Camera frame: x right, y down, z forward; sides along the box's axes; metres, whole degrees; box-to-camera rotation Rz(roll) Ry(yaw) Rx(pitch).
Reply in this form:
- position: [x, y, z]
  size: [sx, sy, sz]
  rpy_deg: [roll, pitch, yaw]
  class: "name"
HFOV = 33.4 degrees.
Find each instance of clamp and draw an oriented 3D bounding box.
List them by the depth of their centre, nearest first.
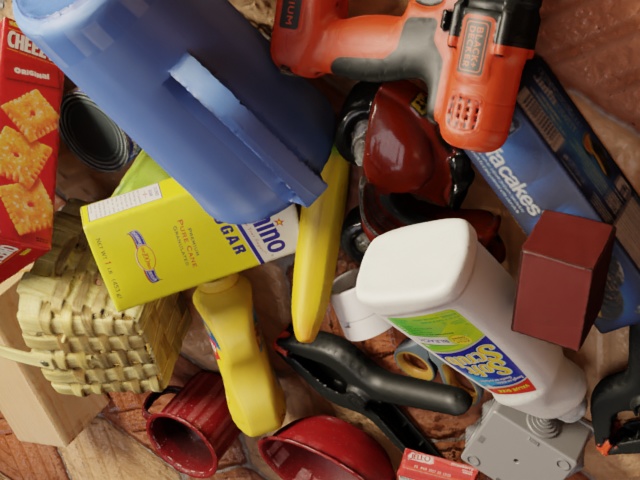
- position: [0.260, 0.117, 0.844]
  size: [0.120, 0.039, 0.172]
  rpy_deg: [42, 138, 2]
  class: "clamp"
- position: [0.049, 0.138, 1.010]
  size: [0.210, 0.036, 0.165]
  rpy_deg: [34, 148, 11]
  class: "clamp"

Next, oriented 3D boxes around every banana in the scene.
- position: [-0.001, -0.010, 0.898]
  size: [0.037, 0.069, 0.198]
  rpy_deg: [12, 118, 8]
  class: "banana"

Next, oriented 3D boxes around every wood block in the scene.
- position: [-0.348, 0.137, 1.269]
  size: [0.091, 0.090, 0.206]
  rpy_deg: [-1, 123, 37]
  class: "wood block"

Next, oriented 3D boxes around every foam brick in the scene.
- position: [0.167, 0.028, 0.737]
  size: [0.051, 0.052, 0.078]
  rpy_deg: [19, 133, 23]
  class: "foam brick"

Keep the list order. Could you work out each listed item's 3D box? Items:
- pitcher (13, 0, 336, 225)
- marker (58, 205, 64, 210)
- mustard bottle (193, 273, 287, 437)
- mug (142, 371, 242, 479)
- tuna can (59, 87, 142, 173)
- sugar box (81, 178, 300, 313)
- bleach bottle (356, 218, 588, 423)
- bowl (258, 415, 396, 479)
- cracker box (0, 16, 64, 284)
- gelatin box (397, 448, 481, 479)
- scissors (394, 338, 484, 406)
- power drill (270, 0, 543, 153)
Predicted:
- position: [-0.095, -0.118, 0.762]
  size: [0.149, 0.145, 0.242]
  rpy_deg: [-10, 148, 29]
  class: "pitcher"
- position: [-0.221, -0.024, 1.093]
  size: [0.121, 0.020, 0.020]
  rpy_deg: [4, 126, 34]
  class: "marker"
- position: [-0.082, 0.092, 1.039]
  size: [0.058, 0.096, 0.191]
  rpy_deg: [-16, 120, -4]
  class: "mustard bottle"
- position: [-0.139, 0.195, 1.169]
  size: [0.117, 0.081, 0.093]
  rpy_deg: [19, 133, 23]
  class: "mug"
- position: [-0.205, -0.107, 1.001]
  size: [0.086, 0.033, 0.086]
  rpy_deg: [20, 134, 22]
  class: "tuna can"
- position: [-0.107, -0.010, 0.923]
  size: [0.176, 0.048, 0.093]
  rpy_deg: [-18, 122, -4]
  class: "sugar box"
- position: [0.141, 0.078, 0.831]
  size: [0.103, 0.068, 0.250]
  rpy_deg: [-10, 142, 44]
  class: "bleach bottle"
- position: [0.019, 0.226, 1.083]
  size: [0.162, 0.055, 0.162]
  rpy_deg: [25, 152, 14]
  class: "bowl"
- position: [-0.301, -0.069, 0.982]
  size: [0.072, 0.213, 0.164]
  rpy_deg: [17, 151, -35]
  class: "cracker box"
- position: [0.113, 0.236, 1.014]
  size: [0.073, 0.030, 0.089]
  rpy_deg: [12, 146, 16]
  class: "gelatin box"
- position: [0.084, 0.079, 0.924]
  size: [0.096, 0.016, 0.201]
  rpy_deg: [9, 144, 41]
  class: "scissors"
- position: [0.060, -0.164, 0.714]
  size: [0.188, 0.057, 0.184]
  rpy_deg: [18, 103, 35]
  class: "power drill"
